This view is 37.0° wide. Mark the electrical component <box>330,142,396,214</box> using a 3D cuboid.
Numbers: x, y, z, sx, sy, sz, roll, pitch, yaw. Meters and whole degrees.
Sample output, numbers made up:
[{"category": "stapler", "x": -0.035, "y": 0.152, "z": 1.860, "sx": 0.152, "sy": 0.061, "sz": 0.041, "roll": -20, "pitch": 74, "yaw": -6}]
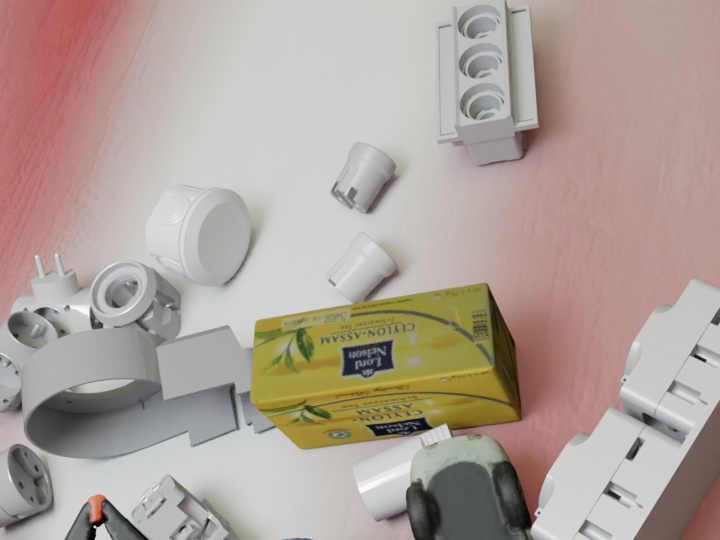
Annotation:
[{"category": "electrical component", "x": 0.002, "y": -0.075, "z": 0.877, "sx": 0.040, "sy": 0.040, "sz": 0.046, "roll": 24, "pitch": 78, "yaw": 30}]

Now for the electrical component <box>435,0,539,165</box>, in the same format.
[{"category": "electrical component", "x": 0.103, "y": -0.150, "z": 0.867, "sx": 0.079, "sy": 0.063, "sz": 0.121, "roll": -8, "pitch": 59, "yaw": 16}]

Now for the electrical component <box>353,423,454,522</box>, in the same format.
[{"category": "electrical component", "x": 0.041, "y": 0.136, "z": 0.735, "sx": 0.081, "sy": 0.043, "sz": 0.043, "roll": -24, "pitch": 56, "yaw": 6}]

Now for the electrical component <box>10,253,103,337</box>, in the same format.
[{"category": "electrical component", "x": -0.251, "y": 0.024, "z": 0.895, "sx": 0.077, "sy": 0.079, "sz": 0.044, "roll": -4, "pitch": 19, "yaw": 19}]

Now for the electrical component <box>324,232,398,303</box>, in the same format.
[{"category": "electrical component", "x": 0.000, "y": 0.000, "z": 0.834, "sx": 0.046, "sy": 0.040, "sz": 0.040, "roll": -47, "pitch": 56, "yaw": -2}]

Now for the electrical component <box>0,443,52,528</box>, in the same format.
[{"category": "electrical component", "x": -0.274, "y": 0.169, "z": 0.830, "sx": 0.047, "sy": 0.055, "sz": 0.055, "roll": -27, "pitch": 55, "yaw": 8}]

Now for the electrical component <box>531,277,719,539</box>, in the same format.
[{"category": "electrical component", "x": 0.181, "y": 0.108, "z": 0.660, "sx": 0.060, "sy": 0.105, "sz": 0.186, "roll": 28, "pitch": 74, "yaw": 32}]

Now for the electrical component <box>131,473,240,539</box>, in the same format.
[{"category": "electrical component", "x": -0.124, "y": 0.179, "z": 0.752, "sx": 0.042, "sy": 0.064, "sz": 0.081, "roll": -49, "pitch": 15, "yaw": -10}]

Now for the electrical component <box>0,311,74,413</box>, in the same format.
[{"category": "electrical component", "x": -0.267, "y": 0.086, "z": 0.873, "sx": 0.079, "sy": 0.044, "sz": 0.077, "roll": 37, "pitch": 117, "yaw": -2}]

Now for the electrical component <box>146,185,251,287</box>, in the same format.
[{"category": "electrical component", "x": -0.131, "y": -0.030, "z": 0.876, "sx": 0.051, "sy": 0.080, "sz": 0.080, "roll": 13, "pitch": 67, "yaw": 33}]

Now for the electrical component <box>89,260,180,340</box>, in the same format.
[{"category": "electrical component", "x": -0.183, "y": 0.028, "z": 0.875, "sx": 0.058, "sy": 0.057, "sz": 0.078, "roll": -14, "pitch": 57, "yaw": 13}]
